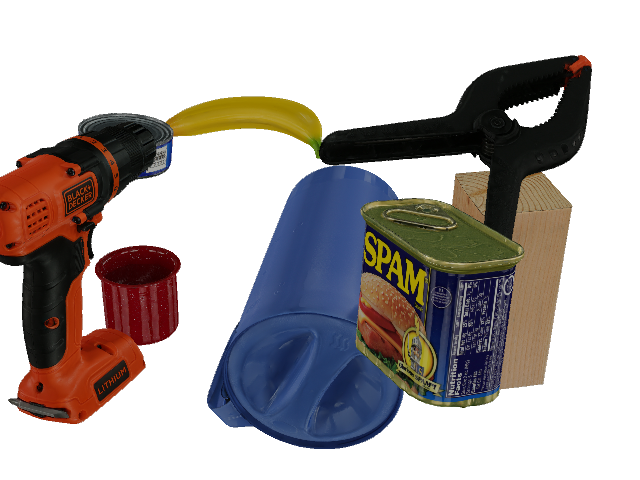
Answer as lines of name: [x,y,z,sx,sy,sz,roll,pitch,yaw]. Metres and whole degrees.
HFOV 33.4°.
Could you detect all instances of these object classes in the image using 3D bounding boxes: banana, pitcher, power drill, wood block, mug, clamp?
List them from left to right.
power drill: [-0.170,0.019,0.760,0.057,0.188,0.184,8,24,24]
mug: [-0.208,0.059,1.191,0.117,0.081,0.093,25,36,38]
banana: [-0.079,-0.136,1.207,0.198,0.037,0.069,8,43,18]
pitcher: [-0.001,0.046,0.874,0.149,0.145,0.242,9,34,3]
clamp: [0.127,-0.063,0.758,0.209,0.165,0.036,-31,-30,-20]
wood block: [0.179,0.041,1.068,0.090,0.206,0.090,-5,30,-11]

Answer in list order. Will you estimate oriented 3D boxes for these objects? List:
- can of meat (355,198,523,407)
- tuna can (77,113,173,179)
can of meat: [0.060,0.032,0.579,0.057,0.084,0.102,-6,22,-24]
tuna can: [-0.178,-0.086,0.973,0.086,0.034,0.086,6,25,-3]
